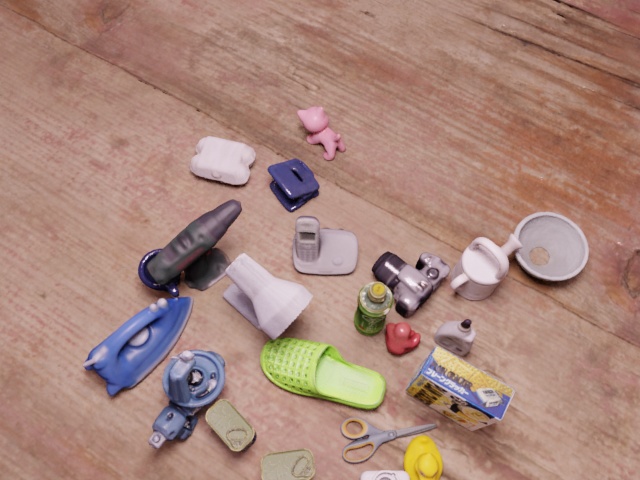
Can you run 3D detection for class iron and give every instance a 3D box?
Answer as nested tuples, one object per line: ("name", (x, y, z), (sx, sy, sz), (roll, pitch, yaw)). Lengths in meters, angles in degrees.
("iron", (-0.373, 0.191, 1.186), (0.118, 0.141, 0.259), (39, 72, 15))

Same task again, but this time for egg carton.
("egg carton", (-0.235, -0.190, 1.390), (0.150, 0.069, 0.107), (12, 67, 5))

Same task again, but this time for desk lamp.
("desk lamp", (-0.116, 0.118, 1.180), (0.203, 0.213, 0.118), (38, 72, 15))

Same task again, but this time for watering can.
("watering can", (0.353, 0.048, 1.224), (0.100, 0.194, 0.173), (32, 70, 13))

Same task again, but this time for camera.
("camera", (0.194, 0.074, 1.263), (0.136, 0.101, 0.143), (41, 72, 16))

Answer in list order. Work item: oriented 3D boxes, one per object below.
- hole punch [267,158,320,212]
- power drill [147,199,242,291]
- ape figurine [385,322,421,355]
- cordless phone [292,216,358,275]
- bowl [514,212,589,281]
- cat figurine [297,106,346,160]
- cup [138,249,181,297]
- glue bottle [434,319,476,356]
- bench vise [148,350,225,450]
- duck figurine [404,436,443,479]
("hole punch", (-0.062, -0.142, 1.358), (0.101, 0.091, 0.108), (-34, 71, -14))
("power drill", (-0.251, 0.024, 1.222), (0.230, 0.208, 0.075), (-38, 72, -15))
("ape figurine", (0.173, 0.201, 1.212), (0.077, 0.092, 0.076), (40, 72, 16))
("cordless phone", (0.011, 0.004, 1.245), (0.147, 0.185, 0.094), (-1, 67, 0))
("bowl", (0.512, 0.025, 1.300), (0.167, 0.075, 0.167), (0, 67, 0))
("cat figurine", (0.005, -0.274, 1.401), (0.127, 0.118, 0.067), (42, 73, 16))
("cup", (-0.334, 0.086, 1.256), (0.092, 0.095, 0.117), (-34, 71, -14))
("glue bottle", (0.285, 0.191, 1.173), (0.078, 0.173, 0.037), (30, 70, 12))
("bench vise", (-0.254, 0.299, 1.098), (0.121, 0.220, 0.207), (9, 67, 4))
("duck figurine", (0.206, 0.434, 1.116), (0.077, 0.086, 0.104), (2, 67, 1))
